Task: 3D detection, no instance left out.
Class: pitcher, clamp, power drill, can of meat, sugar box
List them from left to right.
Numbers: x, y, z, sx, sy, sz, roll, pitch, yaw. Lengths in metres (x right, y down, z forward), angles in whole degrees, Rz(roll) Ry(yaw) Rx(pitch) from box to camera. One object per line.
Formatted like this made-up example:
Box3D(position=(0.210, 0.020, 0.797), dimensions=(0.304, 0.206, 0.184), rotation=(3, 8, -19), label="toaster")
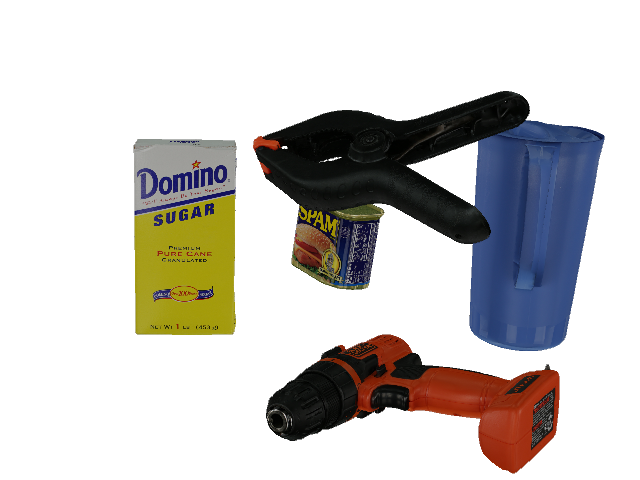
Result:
Box3D(position=(-0.123, -0.003, 0.975), dimensions=(0.093, 0.176, 0.048), rotation=(0, 14, -5), label="sugar box")
Box3D(position=(0.015, -0.003, 1.123), dimensions=(0.057, 0.084, 0.102), rotation=(-5, 22, -35), label="can of meat")
Box3D(position=(0.037, -0.042, 0.645), dimensions=(0.172, 0.039, 0.120), rotation=(-5, 38, 20), label="clamp")
Box3D(position=(0.074, 0.123, 0.814), dimensions=(0.188, 0.057, 0.184), rotation=(10, 17, 31), label="power drill")
Box3D(position=(0.226, -0.005, 1.158), dimensions=(0.148, 0.243, 0.145), rotation=(-8, 19, -36), label="pitcher")
